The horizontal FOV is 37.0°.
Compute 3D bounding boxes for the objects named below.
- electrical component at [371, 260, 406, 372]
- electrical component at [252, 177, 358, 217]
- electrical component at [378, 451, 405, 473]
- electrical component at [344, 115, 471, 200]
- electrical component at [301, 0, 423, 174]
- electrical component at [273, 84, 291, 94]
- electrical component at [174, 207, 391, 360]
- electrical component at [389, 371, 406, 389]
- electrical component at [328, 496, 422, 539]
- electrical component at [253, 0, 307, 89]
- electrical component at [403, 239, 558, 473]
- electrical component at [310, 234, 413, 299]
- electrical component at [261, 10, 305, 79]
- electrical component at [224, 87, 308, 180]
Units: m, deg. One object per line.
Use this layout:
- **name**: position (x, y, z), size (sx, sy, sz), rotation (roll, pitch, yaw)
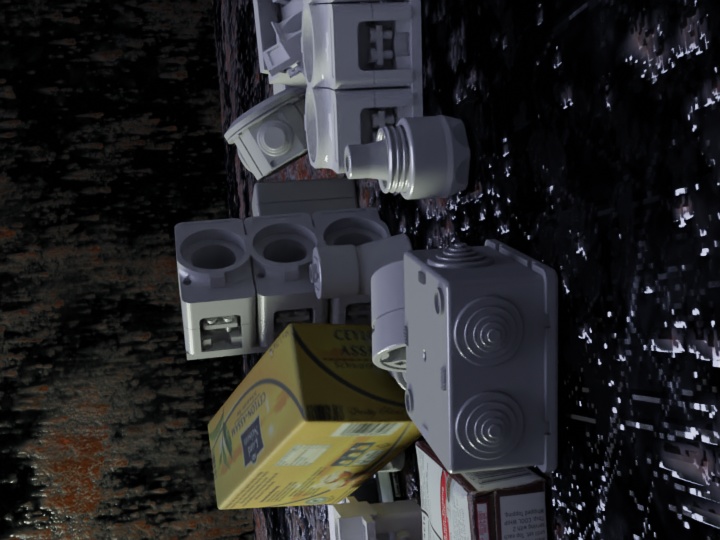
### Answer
- **electrical component**: position (0.032, 0.024, 0.573), size (0.055, 0.055, 0.047), rotation (109, 158, -66)
- **electrical component**: position (-0.044, -0.032, 0.893), size (0.047, 0.083, 0.075), rotation (117, 147, -71)
- **electrical component**: position (0.013, 0.114, 0.773), size (0.035, 0.035, 0.061), rotation (124, 143, -74)
- **electrical component**: position (0.024, -0.058, 0.559), size (0.043, 0.062, 0.043), rotation (176, 90, -80)
- **electrical component**: position (-0.002, -0.141, 0.670), size (0.089, 0.062, 0.150), rotation (-130, 36, -73)
- **electrical component**: position (-0.049, -0.158, 0.963), size (0.100, 0.048, 0.099), rotation (-137, 43, -75)
- **electrical component**: position (-0.054, 0.004, 0.769), size (0.089, 0.150, 0.061), rotation (-107, 15, -49)
- **electrical component**: position (0.036, 0.056, 0.621), size (0.061, 0.035, 0.035), rotation (-130, 36, -68)
- **electrical component**: position (0.017, 0.217, 0.712), size (0.079, 0.063, 0.121), rotation (177, 88, -80)
- **electrical component**: position (-0.042, -0.210, 0.839), size (0.063, 0.079, 0.121), rotation (-23, 70, 50)
- **electrical component**: position (0.051, 0.037, 0.484), size (0.099, 0.048, 0.099), rotation (-134, 41, -75)
- **electrical component**: position (0.000, 0.000, 0.708), size (0.044, 0.065, 0.044), rotation (176, 90, -80)
- **electrical component**: position (-0.026, -0.157, 0.772), size (0.063, 0.081, 0.042), rotation (58, -174, -30)
- **electrical component**: position (-0.066, -0.112, 0.881), size (0.051, 0.080, 0.080), rotation (59, 170, -3)
